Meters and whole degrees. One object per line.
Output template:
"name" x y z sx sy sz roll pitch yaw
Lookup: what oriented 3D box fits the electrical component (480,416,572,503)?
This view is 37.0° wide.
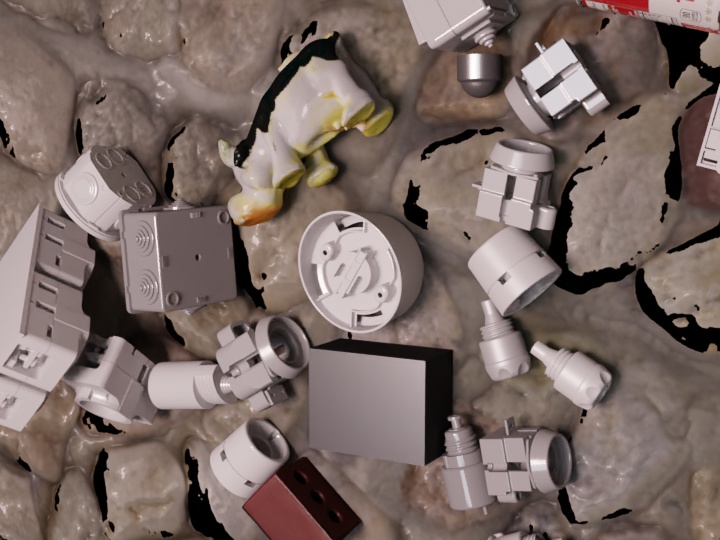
"electrical component" 0.127 0.145 0.819 0.055 0.048 0.066 -7 94 37

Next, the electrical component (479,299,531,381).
"electrical component" 0.107 0.052 0.822 0.035 0.035 0.061 -20 84 29

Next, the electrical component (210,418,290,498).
"electrical component" -0.095 0.162 0.938 0.047 0.055 0.055 -46 75 22

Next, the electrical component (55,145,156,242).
"electrical component" -0.228 -0.070 0.964 0.051 0.080 0.080 -40 78 22

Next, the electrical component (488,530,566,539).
"electrical component" 0.131 0.222 0.829 0.062 0.048 0.048 -22 86 23

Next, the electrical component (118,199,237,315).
"electrical component" -0.153 -0.011 0.921 0.048 0.100 0.099 1 98 42

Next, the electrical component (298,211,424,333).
"electrical component" 0.000 0.000 0.856 0.099 0.064 0.099 4 99 28

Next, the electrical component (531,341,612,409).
"electrical component" 0.155 0.074 0.799 0.061 0.035 0.035 36 112 23

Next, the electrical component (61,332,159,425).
"electrical component" -0.220 0.102 0.968 0.050 0.089 0.055 7 64 28

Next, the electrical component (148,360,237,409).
"electrical component" -0.144 0.103 0.962 0.081 0.043 0.043 -4 95 29

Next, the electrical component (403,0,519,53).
"electrical component" 0.068 -0.201 0.792 0.061 0.062 0.096 -30 83 29

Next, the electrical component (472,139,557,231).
"electrical component" 0.117 -0.065 0.795 0.066 0.048 0.055 18 113 26

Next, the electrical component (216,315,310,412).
"electrical component" -0.079 0.073 0.915 0.057 0.058 0.078 -32 81 31

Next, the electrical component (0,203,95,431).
"electrical component" -0.294 0.042 0.970 0.105 0.060 0.186 -49 31 25

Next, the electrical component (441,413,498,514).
"electrical component" 0.083 0.152 0.846 0.040 0.040 0.078 -13 91 30

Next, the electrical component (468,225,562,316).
"electrical component" 0.114 -0.001 0.800 0.055 0.055 0.047 -46 71 26

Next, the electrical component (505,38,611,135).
"electrical component" 0.138 -0.130 0.774 0.055 0.048 0.066 -35 80 20

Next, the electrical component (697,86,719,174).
"electrical component" 0.270 -0.116 0.692 0.079 0.063 0.121 19 106 25
